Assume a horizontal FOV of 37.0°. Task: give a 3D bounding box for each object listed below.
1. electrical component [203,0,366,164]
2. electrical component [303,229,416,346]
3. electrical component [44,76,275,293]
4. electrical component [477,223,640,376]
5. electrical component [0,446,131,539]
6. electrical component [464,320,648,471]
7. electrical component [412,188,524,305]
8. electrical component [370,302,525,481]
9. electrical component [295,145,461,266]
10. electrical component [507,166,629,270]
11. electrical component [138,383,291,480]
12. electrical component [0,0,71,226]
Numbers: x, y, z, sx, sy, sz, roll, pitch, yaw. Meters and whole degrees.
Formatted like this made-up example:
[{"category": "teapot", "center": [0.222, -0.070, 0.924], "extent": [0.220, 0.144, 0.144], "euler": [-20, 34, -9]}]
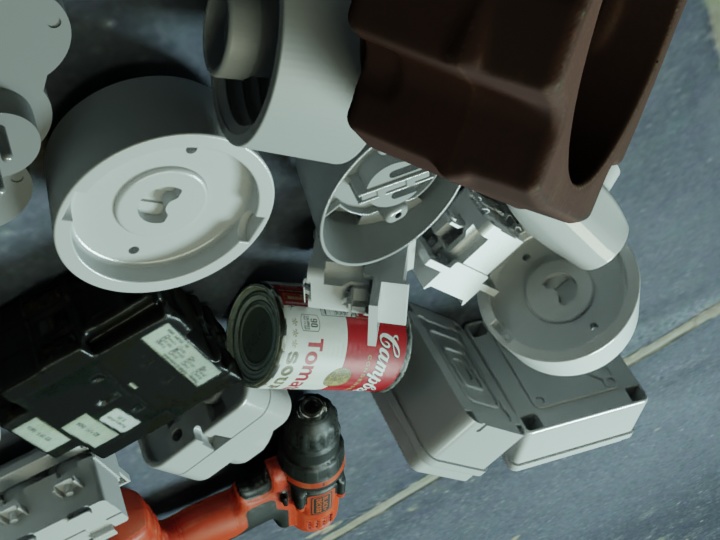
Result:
[{"category": "electrical component", "center": [-0.034, -0.102, 0.469], "extent": [0.060, 0.108, 0.108], "euler": [1, 137, -25]}, {"category": "electrical component", "center": [0.000, 0.000, 0.649], "extent": [0.064, 0.081, 0.042], "euler": [6, 142, 5]}, {"category": "electrical component", "center": [-0.103, -0.046, 0.532], "extent": [0.108, 0.060, 0.108], "euler": [-17, 144, -13]}, {"category": "electrical component", "center": [0.140, 0.021, 0.740], "extent": [0.108, 0.108, 0.060], "euler": [-30, 151, 6]}, {"category": "electrical component", "center": [-0.224, 0.164, 0.727], "extent": [0.121, 0.063, 0.078], "euler": [-26, 145, 0]}, {"category": "electrical component", "center": [0.142, 0.085, 0.820], "extent": [0.109, 0.108, 0.056], "euler": [-12, 140, -20]}, {"category": "electrical component", "center": [0.067, -0.017, 0.697], "extent": [0.064, 0.042, 0.081], "euler": [-43, 143, 20]}, {"category": "electrical component", "center": [0.054, 0.087, 0.761], "extent": [0.057, 0.113, 0.078], "euler": [-45, 141, 20]}, {"category": "electrical component", "center": [0.013, -0.055, 0.592], "extent": [0.099, 0.064, 0.099], "euler": [-17, 144, -13]}, {"category": "electrical component", "center": [0.140, -0.054, 0.686], "extent": [0.077, 0.044, 0.079], "euler": [39, 76, -27]}, {"category": "electrical component", "center": [-0.097, 0.098, 0.730], "extent": [0.095, 0.053, 0.059], "euler": [-37, 144, 16]}, {"category": "electrical component", "center": [-0.159, -0.065, 0.461], "extent": [0.052, 0.073, 0.138], "euler": [-1, 138, -32]}]
